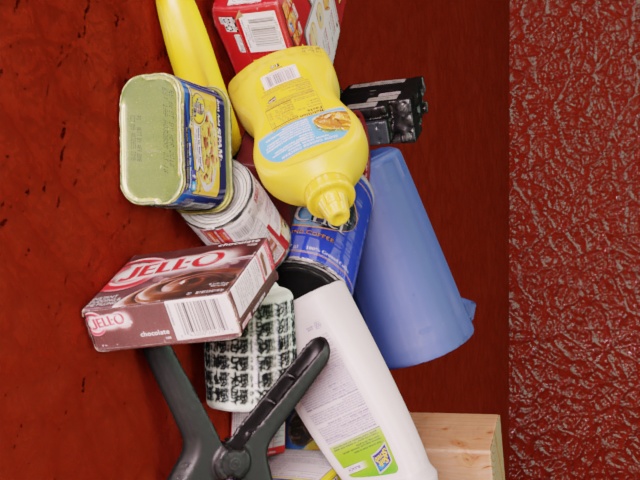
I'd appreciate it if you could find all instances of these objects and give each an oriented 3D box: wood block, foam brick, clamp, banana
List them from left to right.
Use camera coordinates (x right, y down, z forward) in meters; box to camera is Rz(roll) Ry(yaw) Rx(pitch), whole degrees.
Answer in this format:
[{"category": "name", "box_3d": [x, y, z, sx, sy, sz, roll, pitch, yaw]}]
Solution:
[{"category": "banana", "box_3d": [-0.100, -0.131, 0.887, 0.198, 0.037, 0.070, 74, -8, -47]}, {"category": "clamp", "box_3d": [-0.083, 0.166, 0.840, 0.164, 0.036, 0.210, 15, 89, -32]}, {"category": "foam brick", "box_3d": [-0.048, -0.057, 0.990, 0.078, 0.051, 0.053, 89, 12, -47]}, {"category": "wood block", "box_3d": [0.098, 0.252, 1.205, 0.090, 0.206, 0.091, -49, 135, -66]}]

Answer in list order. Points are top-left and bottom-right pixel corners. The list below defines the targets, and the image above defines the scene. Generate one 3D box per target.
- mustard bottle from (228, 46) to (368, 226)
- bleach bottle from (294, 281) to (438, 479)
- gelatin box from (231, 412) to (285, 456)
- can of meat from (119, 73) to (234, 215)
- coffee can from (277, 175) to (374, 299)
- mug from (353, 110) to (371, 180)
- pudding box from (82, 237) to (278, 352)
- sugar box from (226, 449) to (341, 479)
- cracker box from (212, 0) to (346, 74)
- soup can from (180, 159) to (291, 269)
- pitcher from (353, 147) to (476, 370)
[{"category": "mustard bottle", "box_3d": [-0.011, -0.083, 0.903, 0.058, 0.096, 0.192, 70, -2, -48]}, {"category": "bleach bottle", "box_3d": [0.032, 0.169, 0.966, 0.068, 0.103, 0.251, -18, 80, -57]}, {"category": "gelatin box", "box_3d": [-0.058, 0.158, 1.003, 0.073, 0.030, 0.089, 16, 73, -71]}, {"category": "can of meat", "box_3d": [-0.109, -0.072, 0.809, 0.083, 0.057, 0.102, 4, 84, -71]}, {"category": "coffee can", "box_3d": [-0.007, 0.001, 1.057, 0.103, 0.103, 0.140, 72, 24, -44]}, {"category": "mug", "box_3d": [0.000, -0.090, 1.125, 0.117, 0.082, 0.093, 4, 85, -73]}, {"category": "pudding box", "box_3d": [-0.096, 0.037, 0.745, 0.090, 0.114, 0.039, -60, 140, -60]}, {"category": "sugar box", "box_3d": [-0.033, 0.232, 0.970, 0.176, 0.093, 0.048, -16, 104, -72]}, {"category": "cracker box", "box_3d": [-0.034, -0.236, 1.044, 0.164, 0.072, 0.213, 69, 24, -50]}, {"category": "soup can", "box_3d": [-0.072, -0.017, 0.906, 0.102, 0.069, 0.068, 56, 36, -59]}, {"category": "pitcher", "box_3d": [0.072, 0.024, 1.243, 0.149, 0.145, 0.243, -39, 111, -61]}]
